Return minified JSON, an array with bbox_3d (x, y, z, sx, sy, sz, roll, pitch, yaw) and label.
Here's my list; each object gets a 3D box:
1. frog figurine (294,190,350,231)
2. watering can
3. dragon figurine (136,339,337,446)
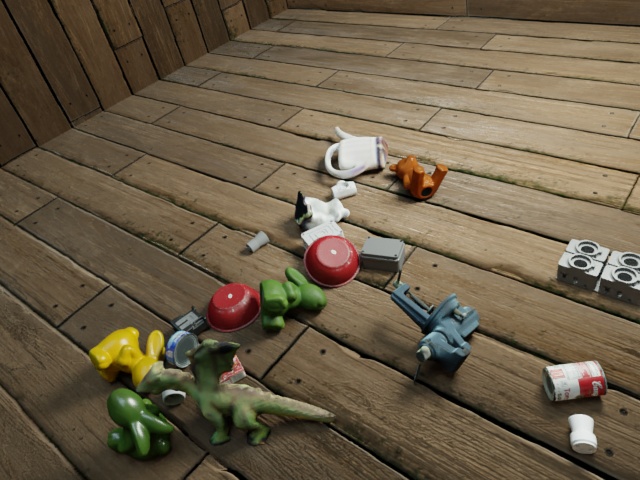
[{"bbox_3d":[0.005,-0.081,1.618,0.159,0.121,0.139,9,18,-31],"label":"frog figurine"},{"bbox_3d":[0.132,-0.330,1.854,0.224,0.101,0.356,-4,40,10],"label":"watering can"},{"bbox_3d":[-0.184,0.307,1.081,0.409,0.237,0.125,-7,34,11],"label":"dragon figurine"}]
